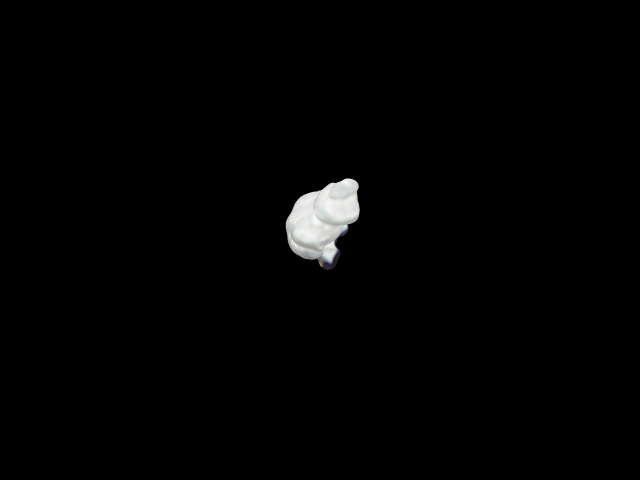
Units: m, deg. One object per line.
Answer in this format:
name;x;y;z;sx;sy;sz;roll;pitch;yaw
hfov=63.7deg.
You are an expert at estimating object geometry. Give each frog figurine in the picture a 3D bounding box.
frog figurine;0.003;-0.043;0.850;0.123;0.139;0.156;33;-24;17
